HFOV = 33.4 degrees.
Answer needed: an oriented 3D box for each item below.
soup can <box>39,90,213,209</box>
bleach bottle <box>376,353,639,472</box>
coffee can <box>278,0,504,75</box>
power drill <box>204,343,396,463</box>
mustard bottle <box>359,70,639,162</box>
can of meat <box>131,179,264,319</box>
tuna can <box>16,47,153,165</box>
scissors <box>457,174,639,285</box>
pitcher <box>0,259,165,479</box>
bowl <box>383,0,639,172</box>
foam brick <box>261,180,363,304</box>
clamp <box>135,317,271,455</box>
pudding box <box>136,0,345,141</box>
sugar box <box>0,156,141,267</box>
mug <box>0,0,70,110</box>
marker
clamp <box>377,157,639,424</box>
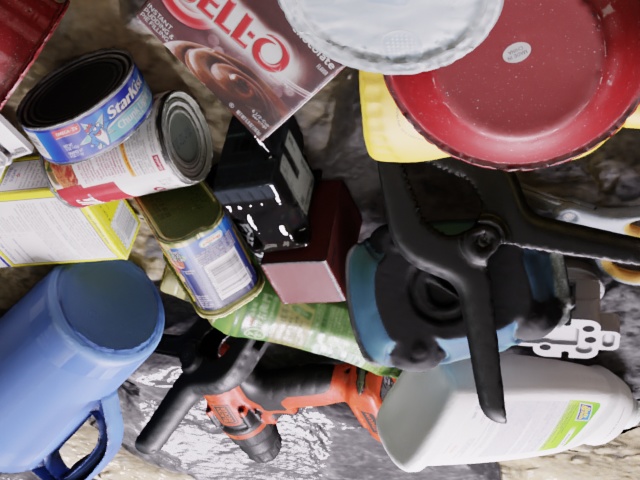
[{"bbox_3d":[-0.135,-0.063,0.748,0.102,0.068,0.068,-10,139,25],"label":"soup can"},{"bbox_3d":[0.174,0.146,0.897,0.250,0.068,0.103,9,123,-34],"label":"bleach bottle"},{"bbox_3d":[0.040,-0.164,0.510,0.103,0.140,0.103,7,143,5],"label":"coffee can"},{"bbox_3d":[-0.016,0.161,1.021,0.188,0.057,0.184,-4,140,19],"label":"power drill"},{"bbox_3d":[0.122,-0.090,0.654,0.192,0.058,0.096,2,133,11],"label":"mustard bottle"},{"bbox_3d":[-0.093,-0.005,0.790,0.057,0.102,0.084,-31,136,-9],"label":"can of meat"},{"bbox_3d":[-0.154,-0.088,0.702,0.086,0.086,0.033,-9,130,24],"label":"tuna can"},{"bbox_3d":[0.184,-0.009,0.782,0.202,0.016,0.096,10,143,1],"label":"scissors"},{"bbox_3d":[-0.233,0.117,0.956,0.149,0.145,0.243,25,138,-25],"label":"pitcher"},{"bbox_3d":[0.107,-0.106,0.584,0.162,0.055,0.162,4,113,9],"label":"bowl"},{"bbox_3d":[-0.005,0.001,0.792,0.051,0.078,0.053,-3,141,21],"label":"foam brick"},{"bbox_3d":[-0.113,0.102,0.956,0.172,0.120,0.039,-37,147,19],"label":"clamp"},{"bbox_3d":[-0.043,-0.128,0.639,0.113,0.039,0.090,44,136,-10],"label":"pudding box"},{"bbox_3d":[-0.243,-0.021,0.851,0.176,0.048,0.093,-1,142,21],"label":"sugar box"},{"bbox_3d":[-0.219,-0.135,0.671,0.081,0.093,0.117,34,174,-20],"label":"mug"},{"bbox_3d":[-0.050,-0.005,0.810,0.020,0.020,0.121,-19,112,33],"label":"marker"},{"bbox_3d":[0.108,0.010,0.724,0.210,0.164,0.036,39,-175,3],"label":"clamp"}]
